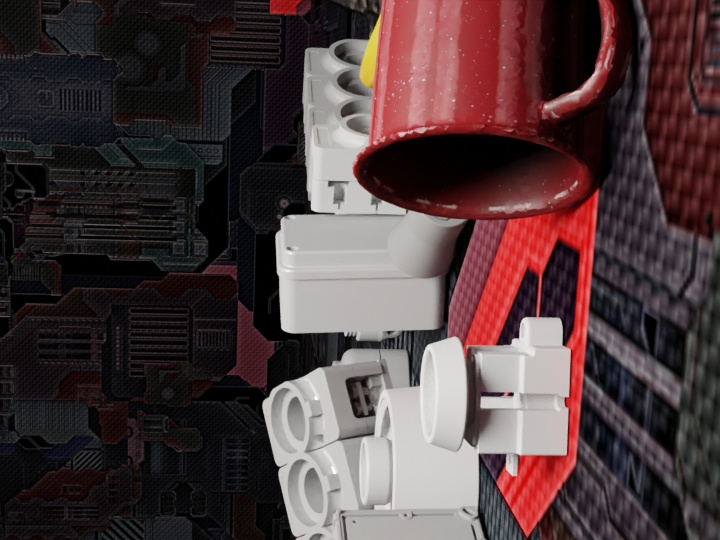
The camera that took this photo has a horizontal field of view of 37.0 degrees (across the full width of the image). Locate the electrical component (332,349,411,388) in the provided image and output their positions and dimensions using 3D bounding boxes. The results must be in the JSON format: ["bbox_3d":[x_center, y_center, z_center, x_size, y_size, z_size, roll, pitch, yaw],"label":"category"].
[{"bbox_3d":[0.006,0.105,0.906,0.095,0.059,0.053,102,168,-62],"label":"electrical component"}]

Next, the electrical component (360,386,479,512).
[{"bbox_3d":[0.032,0.122,0.653,0.108,0.060,0.108,-179,90,-84],"label":"electrical component"}]

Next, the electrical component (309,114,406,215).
[{"bbox_3d":[0.011,-0.075,0.753,0.050,0.089,0.055,-101,13,-63],"label":"electrical component"}]

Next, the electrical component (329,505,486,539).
[{"bbox_3d":[0.020,0.170,0.579,0.061,0.096,0.061,-101,13,-62],"label":"electrical component"}]

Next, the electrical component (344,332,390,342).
[{"bbox_3d":[-0.001,0.043,0.979,0.043,0.062,0.043,-179,90,-84],"label":"electrical component"}]

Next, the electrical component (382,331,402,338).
[{"bbox_3d":[0.020,0.027,0.873,0.062,0.048,0.048,-105,16,-46],"label":"electrical component"}]

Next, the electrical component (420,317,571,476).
[{"bbox_3d":[0.056,0.053,0.455,0.048,0.055,0.066,-152,64,-83],"label":"electrical component"}]

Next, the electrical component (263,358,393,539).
[{"bbox_3d":[-0.012,0.148,0.739,0.089,0.062,0.150,-35,65,50],"label":"electrical component"}]

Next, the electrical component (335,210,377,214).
[{"bbox_3d":[0.008,-0.083,0.949,0.108,0.056,0.108,-96,9,-51],"label":"electrical component"}]

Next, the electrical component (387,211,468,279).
[{"bbox_3d":[0.045,-0.028,0.660,0.065,0.044,0.044,113,158,-61],"label":"electrical component"}]

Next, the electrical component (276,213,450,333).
[{"bbox_3d":[0.000,0.000,0.733,0.078,0.113,0.057,-103,12,-67],"label":"electrical component"}]

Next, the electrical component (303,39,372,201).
[{"bbox_3d":[0.002,-0.121,0.851,0.150,0.089,0.061,-96,10,-52],"label":"electrical component"}]
